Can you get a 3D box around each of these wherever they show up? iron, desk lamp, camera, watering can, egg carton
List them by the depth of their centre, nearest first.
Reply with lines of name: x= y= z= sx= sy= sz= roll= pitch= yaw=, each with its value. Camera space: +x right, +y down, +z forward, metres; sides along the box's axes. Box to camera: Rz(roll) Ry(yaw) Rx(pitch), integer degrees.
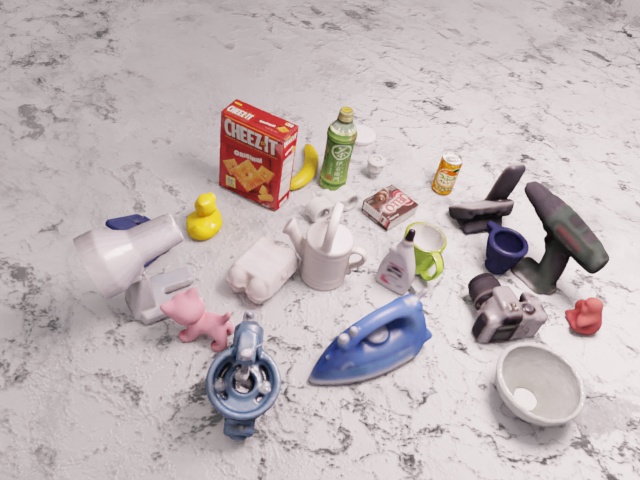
desk lamp: x=-0.324 y=0.050 z=1.041 sx=0.204 sy=0.213 sz=0.117 roll=-19 pitch=53 yaw=-27
iron: x=0.096 y=0.175 z=1.059 sx=0.259 sy=0.141 sz=0.118 roll=-22 pitch=55 yaw=-29
watering can: x=0.010 y=0.006 z=1.165 sx=0.173 sy=0.194 sz=0.101 roll=1 pitch=47 yaw=-10
egg carton: x=-0.115 y=0.061 z=1.174 sx=0.107 sy=0.069 sz=0.150 roll=28 pitch=48 yaw=15
camera: x=0.378 y=0.130 z=1.188 sx=0.143 sy=0.101 sz=0.136 roll=-5 pitch=48 yaw=-16

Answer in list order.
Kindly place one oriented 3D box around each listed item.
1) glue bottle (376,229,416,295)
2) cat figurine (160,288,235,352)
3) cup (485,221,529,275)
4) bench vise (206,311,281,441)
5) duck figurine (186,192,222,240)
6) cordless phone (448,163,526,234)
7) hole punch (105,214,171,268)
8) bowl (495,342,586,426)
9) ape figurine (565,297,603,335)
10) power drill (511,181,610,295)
glue bottle: x=0.168 y=0.038 z=1.181 sx=0.078 sy=0.173 sz=0.037 roll=26 pitch=48 yaw=14
cat figurine: x=-0.221 y=0.137 z=1.047 sx=0.127 sy=0.118 sz=0.067 roll=13 pitch=46 yaw=1
cup: x=0.404 y=0.023 z=1.298 sx=0.092 sy=0.095 sz=0.117 roll=-14 pitch=51 yaw=-23
bench vise: x=-0.133 y=0.192 z=0.940 sx=0.122 sy=0.220 sz=0.207 roll=-8 pitch=49 yaw=-18
duck figurine: x=-0.252 y=-0.059 z=1.248 sx=0.077 sy=0.086 sz=0.104 roll=15 pitch=46 yaw=3
cordless phone: x=0.400 y=-0.110 z=1.362 sx=0.148 sy=0.185 sz=0.094 roll=-11 pitch=50 yaw=-20
hole punch: x=-0.372 y=-0.011 z=1.175 sx=0.108 sy=0.091 sz=0.101 roll=31 pitch=49 yaw=17
bowl: x=0.398 y=0.279 z=1.069 sx=0.167 sy=0.075 sz=0.167 roll=6 pitch=46 yaw=-6
ape figurine: x=0.565 y=0.154 z=1.209 sx=0.076 sy=0.092 sz=0.078 roll=38 pitch=51 yaw=23
power drill: x=0.503 y=0.011 z=1.252 sx=0.076 sy=0.208 sz=0.229 roll=-25 pitch=56 yaw=-30
